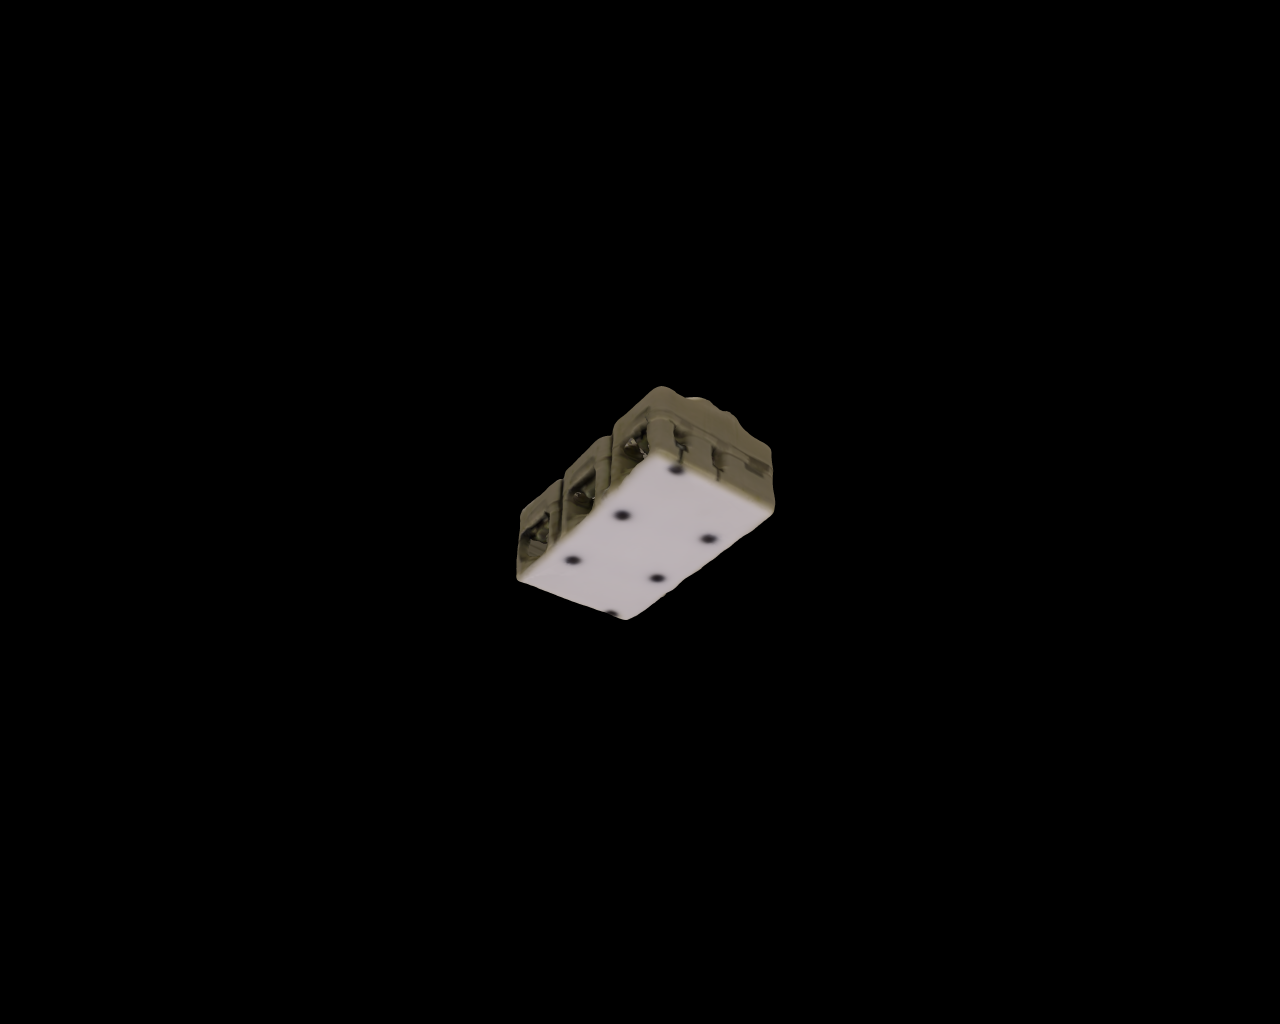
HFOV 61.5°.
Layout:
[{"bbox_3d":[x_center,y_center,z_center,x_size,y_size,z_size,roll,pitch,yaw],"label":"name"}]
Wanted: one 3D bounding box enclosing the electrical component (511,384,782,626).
[{"bbox_3d":[0.001,-0.003,0.650,0.089,0.062,0.150,25,-44,-28],"label":"electrical component"}]
